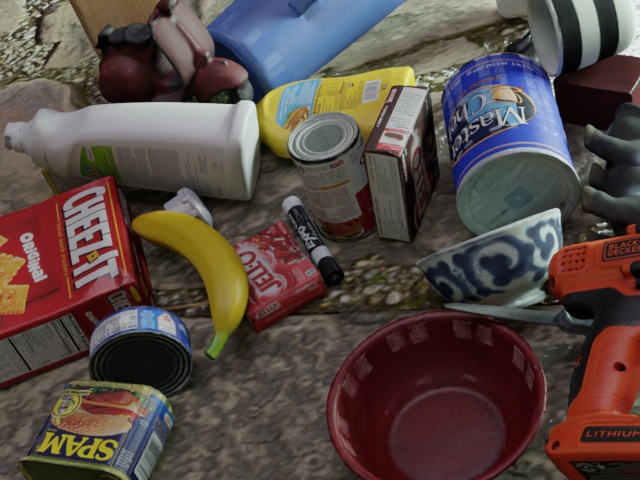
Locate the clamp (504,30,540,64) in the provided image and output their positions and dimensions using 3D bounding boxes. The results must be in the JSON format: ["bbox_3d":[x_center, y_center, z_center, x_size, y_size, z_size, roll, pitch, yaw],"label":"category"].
[{"bbox_3d":[0.209,-0.181,1.036,0.171,0.039,0.120,-42,11,-16],"label":"clamp"}]

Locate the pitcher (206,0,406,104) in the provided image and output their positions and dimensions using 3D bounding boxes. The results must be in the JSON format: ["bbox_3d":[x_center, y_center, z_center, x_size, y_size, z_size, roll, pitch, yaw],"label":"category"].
[{"bbox_3d":[-0.006,-0.257,1.146,0.242,0.149,0.145,-44,49,-18],"label":"pitcher"}]

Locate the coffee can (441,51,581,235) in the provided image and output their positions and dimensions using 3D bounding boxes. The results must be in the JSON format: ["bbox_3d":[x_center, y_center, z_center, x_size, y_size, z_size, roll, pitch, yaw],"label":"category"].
[{"bbox_3d":[0.163,-0.082,0.932,0.103,0.103,0.140,-12,44,10],"label":"coffee can"}]

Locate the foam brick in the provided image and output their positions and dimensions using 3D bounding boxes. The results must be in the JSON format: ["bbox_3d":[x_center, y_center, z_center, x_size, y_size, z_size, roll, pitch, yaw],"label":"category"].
[{"bbox_3d":[0.263,-0.138,0.986,0.078,0.051,0.053,17,56,34],"label":"foam brick"}]

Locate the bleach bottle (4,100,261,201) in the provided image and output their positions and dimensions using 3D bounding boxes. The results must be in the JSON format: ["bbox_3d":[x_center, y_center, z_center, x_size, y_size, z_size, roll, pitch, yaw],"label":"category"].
[{"bbox_3d":[-0.188,-0.096,1.047,0.251,0.102,0.068,6,51,7],"label":"bleach bottle"}]

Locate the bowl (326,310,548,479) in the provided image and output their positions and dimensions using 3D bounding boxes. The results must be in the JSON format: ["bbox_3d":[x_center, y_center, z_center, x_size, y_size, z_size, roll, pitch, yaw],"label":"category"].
[{"bbox_3d":[0.088,0.130,0.786,0.162,0.055,0.162,-11,44,11],"label":"bowl"}]

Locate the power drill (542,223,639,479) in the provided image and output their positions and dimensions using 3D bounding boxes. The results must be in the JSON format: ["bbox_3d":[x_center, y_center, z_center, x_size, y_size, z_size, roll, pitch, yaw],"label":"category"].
[{"bbox_3d":[0.228,0.069,0.698,0.185,0.057,0.187,-13,45,40],"label":"power drill"}]

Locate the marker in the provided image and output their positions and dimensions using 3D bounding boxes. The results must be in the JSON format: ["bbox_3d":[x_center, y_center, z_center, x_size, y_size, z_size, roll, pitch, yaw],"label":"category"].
[{"bbox_3d":[-0.006,0.001,0.976,0.020,0.020,0.121,-26,44,-5],"label":"marker"}]

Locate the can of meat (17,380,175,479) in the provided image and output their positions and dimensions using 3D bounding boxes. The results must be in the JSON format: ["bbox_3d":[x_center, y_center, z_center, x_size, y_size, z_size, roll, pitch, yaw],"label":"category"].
[{"bbox_3d":[-0.176,0.162,0.857,0.102,0.057,0.083,2,46,22],"label":"can of meat"}]

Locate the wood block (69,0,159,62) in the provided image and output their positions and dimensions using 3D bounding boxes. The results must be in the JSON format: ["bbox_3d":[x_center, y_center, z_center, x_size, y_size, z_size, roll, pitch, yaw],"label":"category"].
[{"bbox_3d":[-0.206,-0.239,1.155,0.091,0.206,0.090,-21,43,0],"label":"wood block"}]

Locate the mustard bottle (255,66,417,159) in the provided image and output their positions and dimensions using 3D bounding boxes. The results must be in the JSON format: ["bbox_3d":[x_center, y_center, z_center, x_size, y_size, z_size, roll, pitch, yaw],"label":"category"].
[{"bbox_3d":[0.000,-0.123,1.068,0.192,0.058,0.096,-4,47,17],"label":"mustard bottle"}]

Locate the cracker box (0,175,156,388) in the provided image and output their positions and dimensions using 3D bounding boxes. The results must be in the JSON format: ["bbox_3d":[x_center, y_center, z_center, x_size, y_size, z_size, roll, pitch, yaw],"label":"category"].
[{"bbox_3d":[-0.272,0.043,1.000,0.213,0.072,0.164,-22,44,-1],"label":"cracker box"}]

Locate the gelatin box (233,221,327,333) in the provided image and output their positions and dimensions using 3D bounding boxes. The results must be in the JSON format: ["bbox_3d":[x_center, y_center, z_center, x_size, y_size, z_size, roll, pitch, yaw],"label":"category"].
[{"bbox_3d":[-0.045,0.031,0.954,0.073,0.030,0.089,-28,44,-7],"label":"gelatin box"}]

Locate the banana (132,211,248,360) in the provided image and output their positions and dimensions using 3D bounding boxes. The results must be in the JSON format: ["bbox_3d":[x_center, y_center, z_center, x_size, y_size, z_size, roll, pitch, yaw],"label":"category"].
[{"bbox_3d":[-0.109,0.020,0.943,0.069,0.037,0.198,-31,44,-7],"label":"banana"}]

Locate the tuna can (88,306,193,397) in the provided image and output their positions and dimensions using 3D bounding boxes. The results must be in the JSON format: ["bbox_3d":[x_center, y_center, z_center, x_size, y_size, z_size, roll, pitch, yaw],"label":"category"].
[{"bbox_3d":[-0.149,0.095,0.891,0.086,0.086,0.034,-17,42,5],"label":"tuna can"}]

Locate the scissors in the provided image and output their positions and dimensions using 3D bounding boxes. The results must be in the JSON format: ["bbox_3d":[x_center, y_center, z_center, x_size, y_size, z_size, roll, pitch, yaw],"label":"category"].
[{"bbox_3d":[0.202,0.050,0.809,0.202,0.016,0.096,17,43,11],"label":"scissors"}]

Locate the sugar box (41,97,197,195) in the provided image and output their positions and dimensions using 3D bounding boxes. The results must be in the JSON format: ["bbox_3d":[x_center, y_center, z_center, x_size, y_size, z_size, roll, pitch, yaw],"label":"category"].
[{"bbox_3d":[-0.204,-0.108,1.143,0.176,0.048,0.093,-10,45,6],"label":"sugar box"}]

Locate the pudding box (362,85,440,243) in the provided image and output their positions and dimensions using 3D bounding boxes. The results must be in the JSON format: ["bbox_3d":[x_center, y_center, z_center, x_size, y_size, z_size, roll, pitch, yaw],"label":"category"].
[{"bbox_3d":[0.074,-0.067,0.945,0.039,0.113,0.090,7,51,21],"label":"pudding box"}]

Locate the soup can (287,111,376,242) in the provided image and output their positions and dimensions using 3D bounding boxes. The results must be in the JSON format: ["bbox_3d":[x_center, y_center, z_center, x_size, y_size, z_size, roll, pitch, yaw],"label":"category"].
[{"bbox_3d":[0.015,-0.057,0.965,0.068,0.102,0.068,-11,44,11],"label":"soup can"}]
